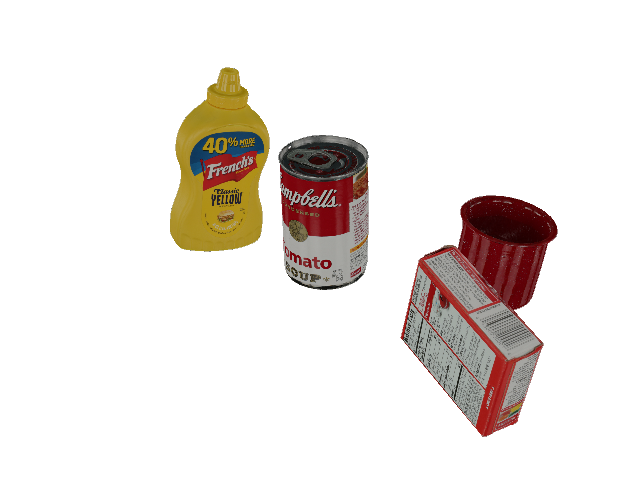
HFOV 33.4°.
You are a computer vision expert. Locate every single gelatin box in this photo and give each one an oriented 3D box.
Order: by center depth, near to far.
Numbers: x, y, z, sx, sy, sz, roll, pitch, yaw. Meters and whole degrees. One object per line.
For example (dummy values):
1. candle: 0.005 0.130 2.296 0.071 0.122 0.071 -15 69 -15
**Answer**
1. gelatin box: 0.087 0.058 0.627 0.030 0.073 0.089 -20 50 -24

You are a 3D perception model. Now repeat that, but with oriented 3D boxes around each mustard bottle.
1. mustard bottle: -0.101 -0.084 1.094 0.096 0.192 0.058 -5 30 -22

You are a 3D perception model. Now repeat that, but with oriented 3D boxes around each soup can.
1. soup can: 0.003 -0.022 0.829 0.068 0.102 0.068 -1 33 0

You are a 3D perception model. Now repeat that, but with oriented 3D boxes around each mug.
1. mug: 0.169 0.008 1.041 0.093 0.081 0.117 -6 34 -23
